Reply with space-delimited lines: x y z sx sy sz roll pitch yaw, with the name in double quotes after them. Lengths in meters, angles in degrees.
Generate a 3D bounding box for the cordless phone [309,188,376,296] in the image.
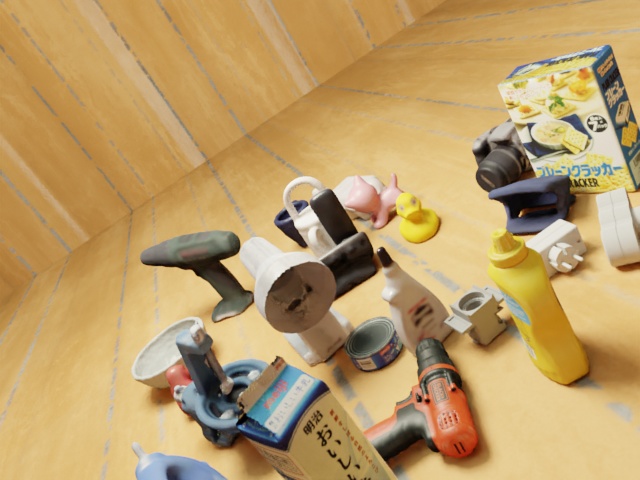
0.010 0.004 1.064 0.147 0.185 0.094 -35 23 -3 "cordless phone"

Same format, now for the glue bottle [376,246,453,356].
0.120 0.079 0.790 0.078 0.173 0.037 -41 24 -18 "glue bottle"

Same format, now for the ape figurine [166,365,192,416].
-0.230 0.254 0.997 0.077 0.092 0.076 -16 29 35 "ape figurine"

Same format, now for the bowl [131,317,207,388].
-0.279 0.233 1.124 0.167 0.075 0.167 -27 24 13 "bowl"

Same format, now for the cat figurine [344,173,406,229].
0.116 -0.091 1.202 0.127 0.118 0.067 -30 23 7 "cat figurine"

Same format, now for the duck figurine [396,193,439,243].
0.175 -0.053 1.091 0.077 0.086 0.104 -28 24 11 "duck figurine"

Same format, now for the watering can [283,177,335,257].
-0.003 -0.046 1.168 0.101 0.194 0.172 -32 23 2 "watering can"

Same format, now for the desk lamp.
-0.041 0.095 0.912 0.118 0.214 0.202 -38 24 -12 "desk lamp"

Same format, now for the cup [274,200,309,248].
-0.046 -0.037 1.333 0.091 0.095 0.117 -26 24 15 "cup"

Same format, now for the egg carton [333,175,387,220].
0.084 -0.097 1.318 0.107 0.069 0.149 -44 25 -25 "egg carton"

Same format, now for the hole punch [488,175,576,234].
0.337 -0.072 0.914 0.108 0.091 0.101 -7 34 46 "hole punch"

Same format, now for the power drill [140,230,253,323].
-0.247 0.073 1.229 0.229 0.209 0.075 -22 26 24 "power drill"

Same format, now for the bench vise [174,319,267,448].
-0.158 0.215 0.817 0.207 0.220 0.121 -22 25 24 "bench vise"

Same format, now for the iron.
-0.158 0.337 0.677 0.119 0.142 0.257 -40 24 -16 "iron"

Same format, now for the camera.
0.336 -0.156 1.070 0.137 0.101 0.142 -43 25 -22 "camera"
